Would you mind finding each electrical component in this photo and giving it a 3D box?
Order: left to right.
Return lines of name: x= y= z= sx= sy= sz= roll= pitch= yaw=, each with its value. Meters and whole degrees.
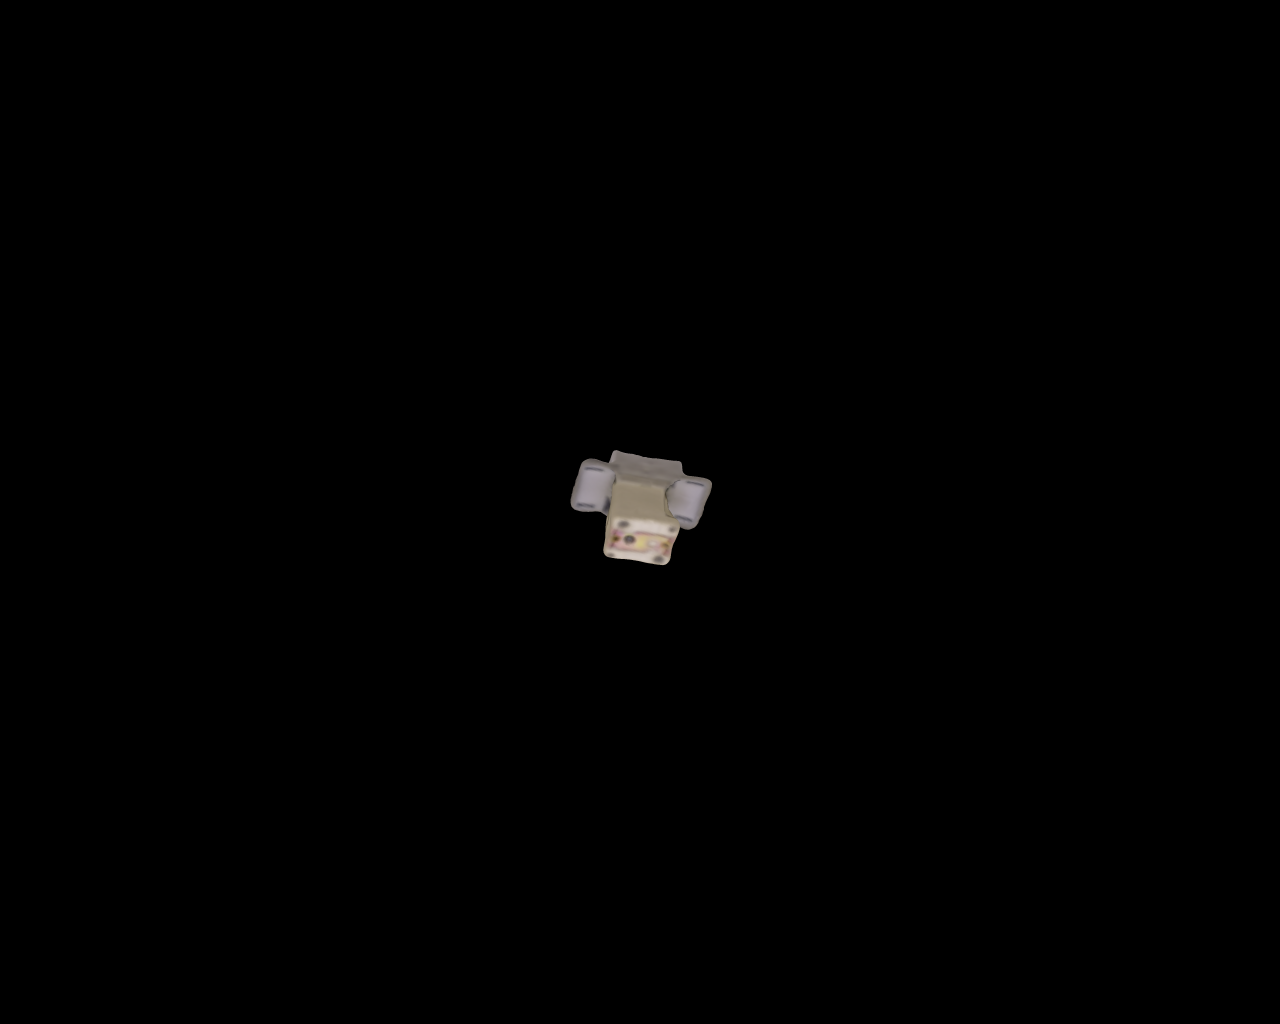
electrical component: x=0.001 y=-0.003 z=0.650 sx=0.081 sy=0.042 sz=0.064 roll=9 pitch=44 yaw=-8
